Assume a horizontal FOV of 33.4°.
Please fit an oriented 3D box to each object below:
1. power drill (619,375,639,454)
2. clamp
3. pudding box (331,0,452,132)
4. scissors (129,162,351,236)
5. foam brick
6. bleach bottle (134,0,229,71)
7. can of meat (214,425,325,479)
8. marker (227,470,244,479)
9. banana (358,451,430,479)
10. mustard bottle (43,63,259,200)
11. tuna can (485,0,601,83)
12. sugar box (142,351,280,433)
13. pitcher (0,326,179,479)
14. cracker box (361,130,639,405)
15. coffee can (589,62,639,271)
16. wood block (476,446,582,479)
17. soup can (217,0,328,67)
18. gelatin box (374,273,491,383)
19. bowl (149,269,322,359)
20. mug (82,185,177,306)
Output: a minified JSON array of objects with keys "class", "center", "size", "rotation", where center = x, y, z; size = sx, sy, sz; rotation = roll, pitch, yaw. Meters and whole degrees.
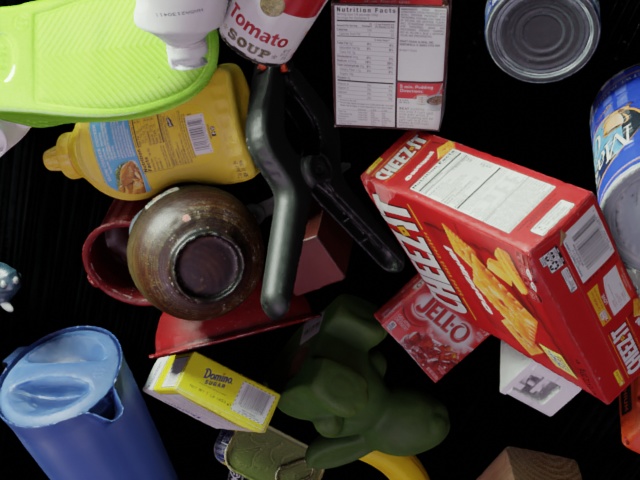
[{"class":"power drill","center":[0.312,0.106,0.894],"size":[0.057,0.184,0.188],"rotation":[16,138,-1]},{"class":"clamp","center":[-0.016,-0.045,0.851],"size":[0.036,0.164,0.210],"rotation":[-16,98,42]},{"class":"pudding box","center":[0.055,-0.141,0.831],"size":[0.090,0.039,0.113],"rotation":[4,127,7]},{"class":"scissors","center":[-0.075,-0.029,0.895],"size":[0.201,0.016,0.096],"rotation":[-42,115,-3]},{"class":"foam brick","center":[-0.006,0.001,0.928],"size":[0.053,0.078,0.051],"rotation":[-20,120,24]},{"class":"bleach bottle","center":[-0.122,-0.241,0.746],"size":[0.103,0.068,0.251],"rotation":[-2,118,11]},{"class":"can of meat","center":[-0.055,0.225,1.103],"size":[0.102,0.057,0.084],"rotation":[29,167,-11]},{"class":"marker","center":[-0.092,0.259,1.183],"size":[0.020,0.020,0.121],"rotation":[13,129,1]},{"class":"banana","center":[0.079,0.251,1.130],"size":[0.070,0.037,0.197],"rotation":[-24,126,24]},{"class":"mustard bottle","center":[-0.147,-0.084,0.899],"size":[0.192,0.058,0.096],"rotation":[-9,107,18]},{"class":"tuna can","center":[0.166,-0.161,0.797],"size":[0.086,0.033,0.086],"rotation":[5,129,7]},{"class":"sugar box","center":[-0.108,0.146,1.025],"size":[0.093,0.048,0.176],"rotation":[30,166,-13]},{"class":"pitcher","center":[-0.235,0.213,1.118],"size":[0.145,0.149,0.243],"rotation":[-15,128,3]},{"class":"cracker box","center":[0.142,0.015,0.826],"size":[0.072,0.214,0.164],"rotation":[-42,124,-13]},{"class":"coffee can","center":[0.256,-0.056,0.793],"size":[0.103,0.140,0.103],"rotation":[5,128,7]},{"class":"wood block","center":[0.187,0.316,1.118],"size":[0.090,0.091,0.206],"rotation":[15,131,-21]},{"class":"soup can","center":[-0.027,-0.188,0.792],"size":[0.068,0.068,0.102],"rotation":[29,128,-12]},{"class":"gelatin box","center":[0.104,0.076,0.976],"size":[0.073,0.030,0.089],"rotation":[-42,115,1]},{"class":"bowl","center":[-0.082,0.063,0.970],"size":[0.162,0.162,0.055],"rotation":[-15,86,21]},{"class":"mug","center":[-0.163,0.004,0.958],"size":[0.117,0.081,0.093],"rotation":[-33,115,30]}]
